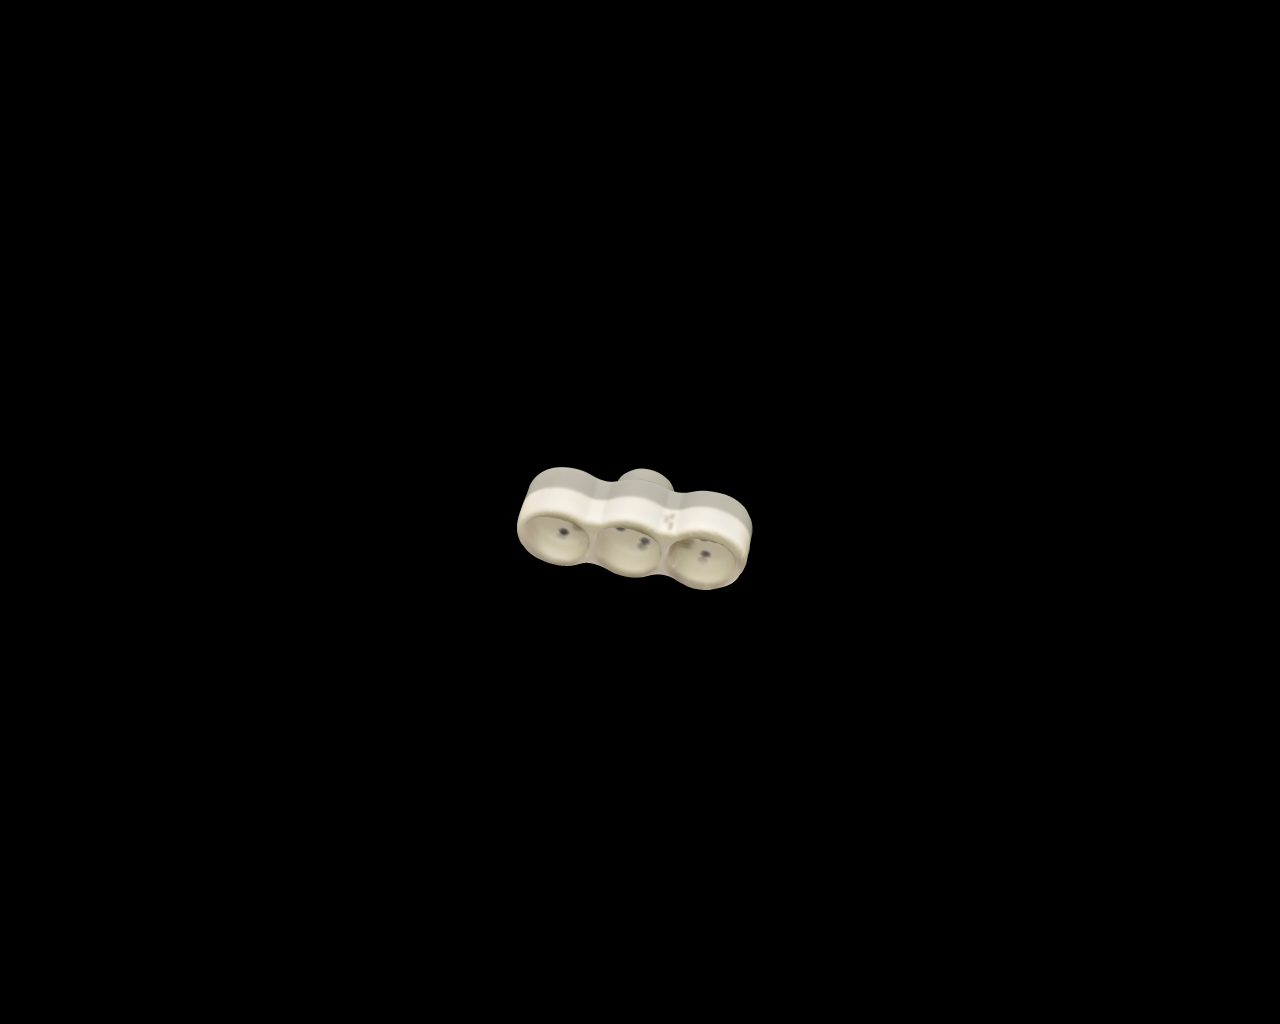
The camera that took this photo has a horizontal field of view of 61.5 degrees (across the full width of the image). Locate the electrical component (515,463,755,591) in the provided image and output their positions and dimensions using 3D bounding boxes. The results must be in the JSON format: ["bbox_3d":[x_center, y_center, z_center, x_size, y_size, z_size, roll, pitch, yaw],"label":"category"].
[{"bbox_3d":[0.001,-0.003,0.650,0.138,0.074,0.052,9,-43,8],"label":"electrical component"}]
